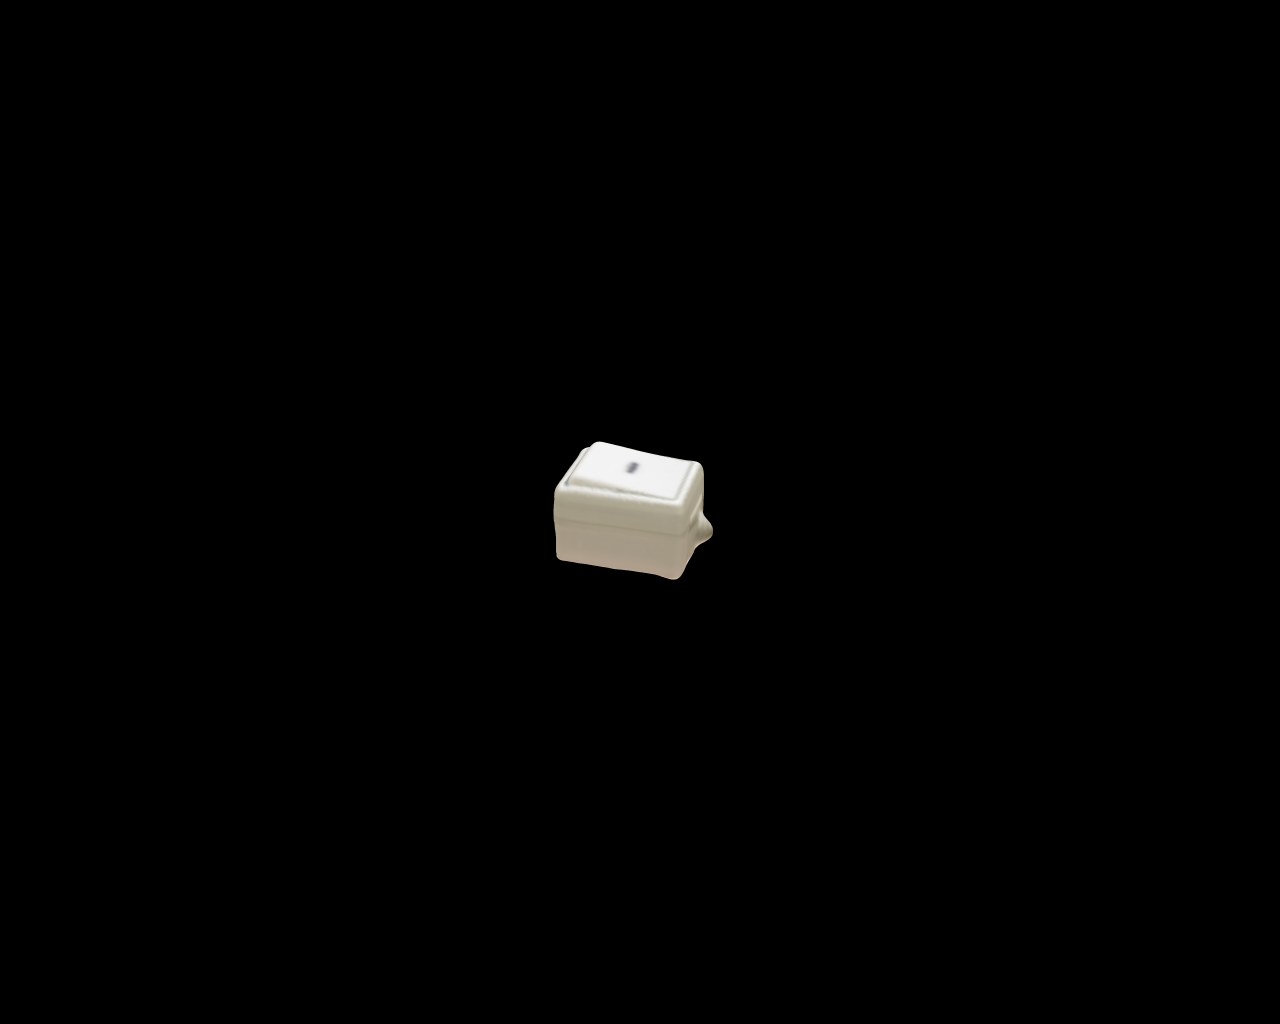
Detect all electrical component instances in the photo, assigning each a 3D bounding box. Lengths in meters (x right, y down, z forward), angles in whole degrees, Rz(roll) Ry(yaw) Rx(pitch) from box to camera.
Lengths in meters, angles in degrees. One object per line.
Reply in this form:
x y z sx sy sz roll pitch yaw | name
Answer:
0.001 -0.003 0.650 0.096 0.061 0.062 8 32 14 | electrical component
